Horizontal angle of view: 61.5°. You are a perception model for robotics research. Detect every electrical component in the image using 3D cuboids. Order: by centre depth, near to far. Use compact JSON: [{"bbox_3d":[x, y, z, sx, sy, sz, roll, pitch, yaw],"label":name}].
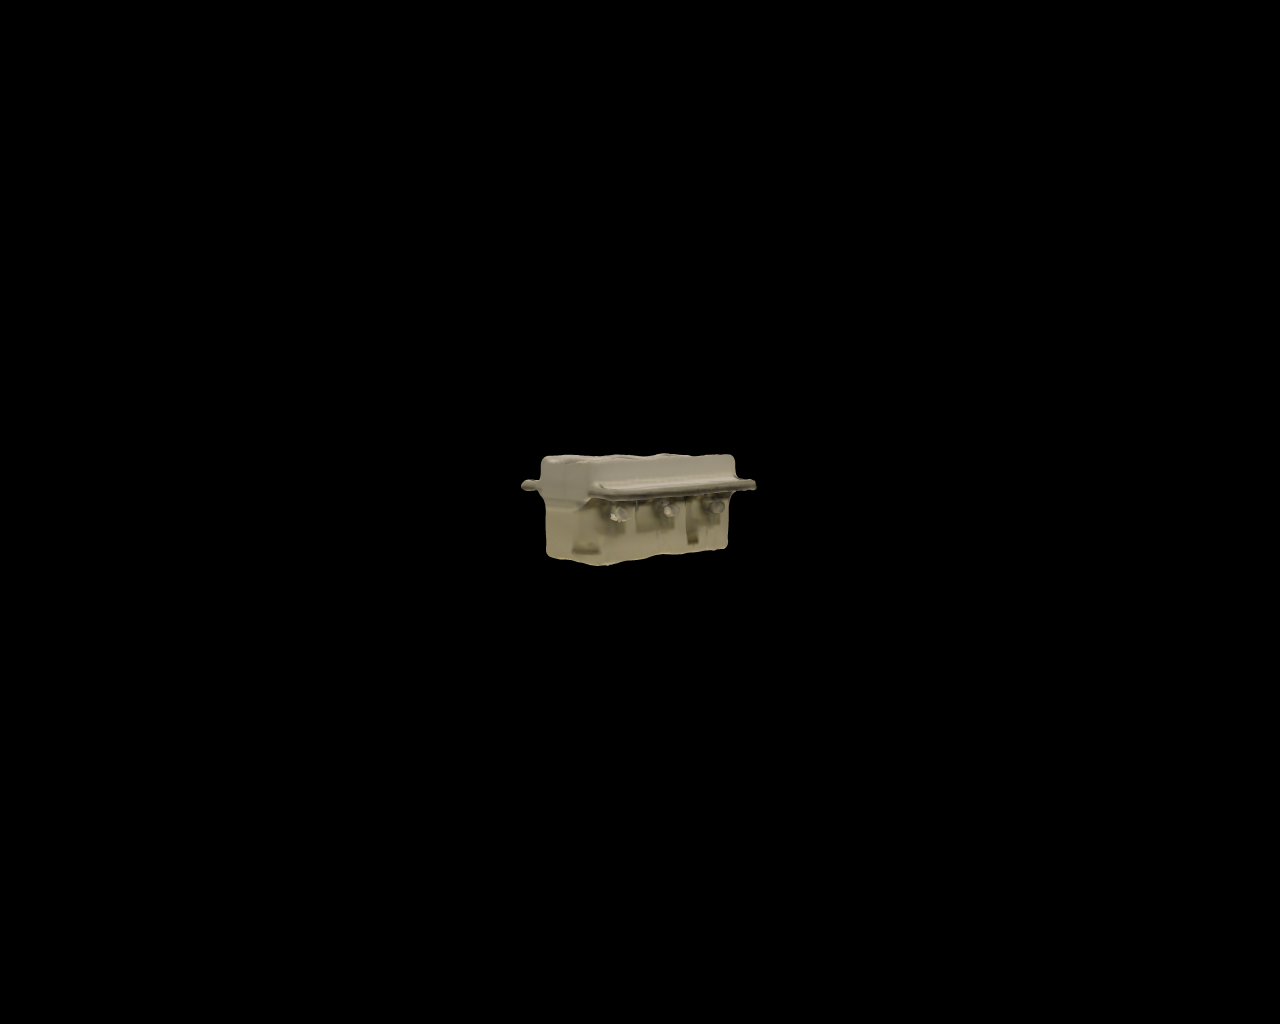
[{"bbox_3d":[0.001,-0.003,0.650,0.121,0.063,0.079,-4,6,-43],"label":"electrical component"}]
